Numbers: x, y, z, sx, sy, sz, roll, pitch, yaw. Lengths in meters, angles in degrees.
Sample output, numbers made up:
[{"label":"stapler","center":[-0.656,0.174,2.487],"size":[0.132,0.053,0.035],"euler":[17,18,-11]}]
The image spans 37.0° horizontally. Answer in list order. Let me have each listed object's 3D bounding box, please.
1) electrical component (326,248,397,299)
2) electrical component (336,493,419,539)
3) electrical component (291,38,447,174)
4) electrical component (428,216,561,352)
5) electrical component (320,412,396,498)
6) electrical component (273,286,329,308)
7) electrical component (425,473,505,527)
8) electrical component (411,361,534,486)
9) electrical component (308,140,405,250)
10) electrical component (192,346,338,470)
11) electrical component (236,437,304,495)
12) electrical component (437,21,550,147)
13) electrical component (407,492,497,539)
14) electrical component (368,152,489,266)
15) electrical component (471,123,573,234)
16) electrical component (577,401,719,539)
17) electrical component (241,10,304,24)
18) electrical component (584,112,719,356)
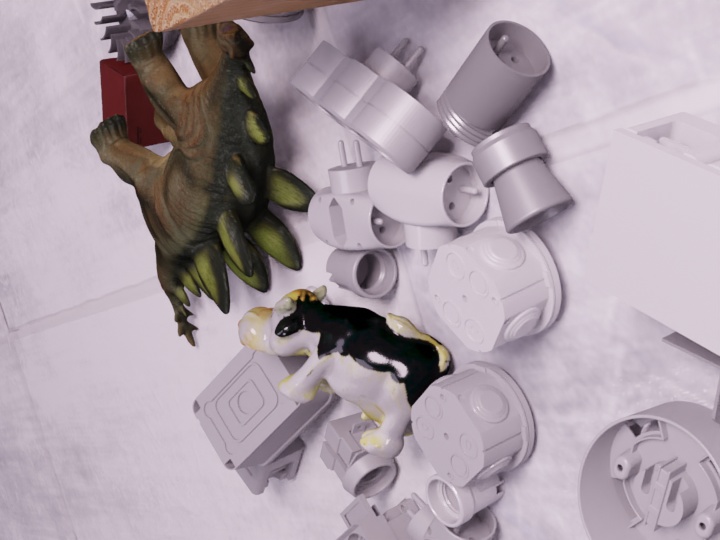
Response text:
[{"label":"electrical component","center":[0.000,0.000,0.824],"size":[0.046,0.040,0.040],"euler":[10,114,58]},{"label":"electrical component","center":[0.023,0.220,0.873],"size":[0.081,0.064,0.042],"euler":[58,142,18]},{"label":"electrical component","center":[0.014,-0.126,0.733],"size":[0.073,0.052,0.138],"euler":[-51,42,3]},{"label":"electrical component","center":[0.086,0.010,0.694],"size":[0.080,0.051,0.080],"euler":[37,139,41]},{"label":"electrical component","center":[-0.001,0.155,0.893],"size":[0.055,0.048,0.066],"euler":[51,141,38]},{"label":"electrical component","center":[-0.056,0.043,0.897],"size":[0.048,0.062,0.048],"euler":[47,148,44]},{"label":"electrical component","center":[0.077,0.160,0.785],"size":[0.040,0.046,0.040],"euler":[28,126,45]},{"label":"electrical component","center":[0.079,0.108,0.755],"size":[0.080,0.051,0.080],"euler":[27,126,45]},{"label":"electrical component","center":[-0.002,-0.057,0.797],"size":[0.077,0.043,0.079],"euler":[8,111,52]},{"label":"electrical component","center":[-0.082,0.113,0.940],"size":[0.113,0.057,0.078],"euler":[-46,65,26]},{"label":"electrical component","center":[-0.099,0.157,1.022],"size":[0.089,0.050,0.055],"euler":[48,140,30]},{"label":"electrical component","center":[0.078,-0.110,0.663],"size":[0.043,0.043,0.081],"euler":[59,143,17]},{"label":"electrical component","center":[0.063,0.204,0.827],"size":[0.079,0.044,0.077],"euler":[42,136,36]},{"label":"electrical component","center":[0.048,-0.038,0.737],"size":[0.077,0.043,0.079],"euler":[15,118,50]},{"label":"electrical component","center":[0.098,-0.056,0.658],"size":[0.045,0.045,0.055],"euler":[-40,72,53]},{"label":"electrical component","center":[0.178,0.127,0.616],"size":[0.099,0.064,0.099],"euler":[27,126,45]},{"label":"electrical component","center":[-0.076,-0.218,0.793],"size":[0.080,0.080,0.051],"euler":[44,131,34]},{"label":"electrical component","center":[0.195,-0.009,0.532],"size":[0.150,0.062,0.089],"euler":[34,131,41]}]
